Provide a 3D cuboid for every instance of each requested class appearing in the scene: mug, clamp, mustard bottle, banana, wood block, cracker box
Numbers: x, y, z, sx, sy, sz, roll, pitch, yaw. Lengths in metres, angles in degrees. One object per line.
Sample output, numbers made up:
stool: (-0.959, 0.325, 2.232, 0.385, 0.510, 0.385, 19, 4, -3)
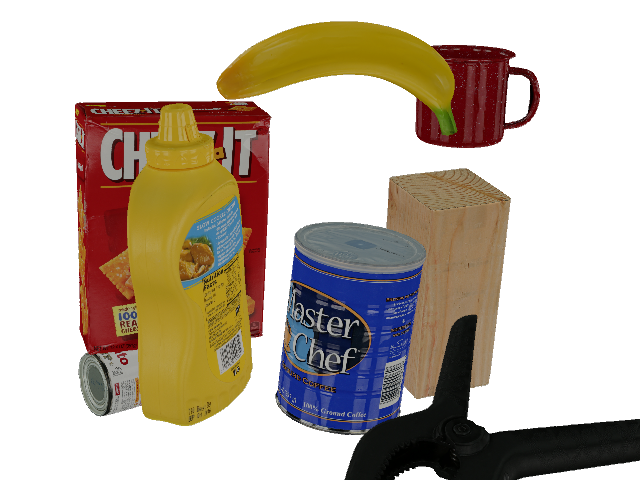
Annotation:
mug: (0.141, -0.131, 0.974, 0.117, 0.081, 0.093, 4, 18, 12)
clamp: (0.082, 0.121, 0.654, 0.209, 0.036, 0.165, -23, 37, -27)
mustard bottle: (-0.081, 0.011, 0.661, 0.058, 0.192, 0.096, 8, 23, 23)
banana: (0.023, -0.121, 0.755, 0.197, 0.069, 0.037, 6, -1, -26)
wood block: (0.121, 0.042, 1.071, 0.090, 0.206, 0.091, -8, 27, -21)
cracker box: (-0.132, -0.013, 0.952, 0.164, 0.214, 0.072, -3, 19, -20)

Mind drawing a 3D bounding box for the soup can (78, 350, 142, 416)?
soup can: (-0.188, 0.137, 1.098, 0.102, 0.068, 0.069, -11, 7, -37)

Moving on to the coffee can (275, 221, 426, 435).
coffee can: (0.023, 0.067, 0.844, 0.103, 0.140, 0.103, 7, 18, -2)
